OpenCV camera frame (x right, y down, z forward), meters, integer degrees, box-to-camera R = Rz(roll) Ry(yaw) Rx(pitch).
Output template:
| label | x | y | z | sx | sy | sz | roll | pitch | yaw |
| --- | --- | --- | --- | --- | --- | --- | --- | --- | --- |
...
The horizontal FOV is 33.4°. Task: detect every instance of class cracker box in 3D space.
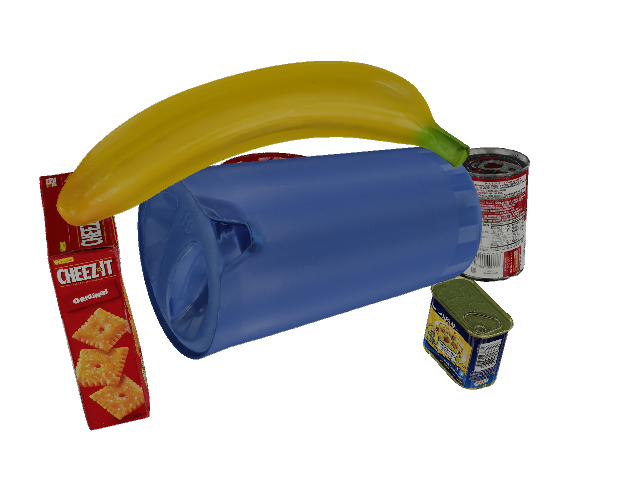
| label | x | y | z | sx | sy | sz | roll | pitch | yaw |
| --- | --- | --- | --- | --- | --- | --- | --- | --- | --- |
| cracker box | -0.230 | 0.058 | 1.090 | 0.072 | 0.214 | 0.164 | -11 | 34 | -12 |

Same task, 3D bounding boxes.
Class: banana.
| label | x | y | z | sx | sy | sz | roll | pitch | yaw |
| --- | --- | --- | --- | --- | --- | --- | --- | --- | --- |
| banana | -0.030 | -0.053 | 0.509 | 0.197 | 0.037 | 0.070 | -11 | 46 | -13 |

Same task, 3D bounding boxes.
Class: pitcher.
| label | x | y | z | sx | sy | sz | roll | pitch | yaw |
| --- | --- | --- | --- | --- | --- | --- | --- | --- | --- |
| pitcher | -0.009 | -0.001 | 0.799 | 0.242 | 0.145 | 0.149 | -11 | 37 | -30 |

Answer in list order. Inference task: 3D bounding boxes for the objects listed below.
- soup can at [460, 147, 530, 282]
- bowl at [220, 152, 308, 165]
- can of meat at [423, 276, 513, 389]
| label | x | y | z | sx | sy | sz | roll | pitch | yaw |
| --- | --- | --- | --- | --- | --- | --- | --- | --- | --- |
| soup can | 0.148 | -0.023 | 0.939 | 0.068 | 0.102 | 0.068 | -2 | 24 | 1 |
| bowl | -0.049 | -0.052 | 1.287 | 0.162 | 0.055 | 0.162 | 4 | 26 | -2 |
| can of meat | 0.160 | 0.103 | 1.180 | 0.057 | 0.084 | 0.102 | -13 | 39 | -26 |
